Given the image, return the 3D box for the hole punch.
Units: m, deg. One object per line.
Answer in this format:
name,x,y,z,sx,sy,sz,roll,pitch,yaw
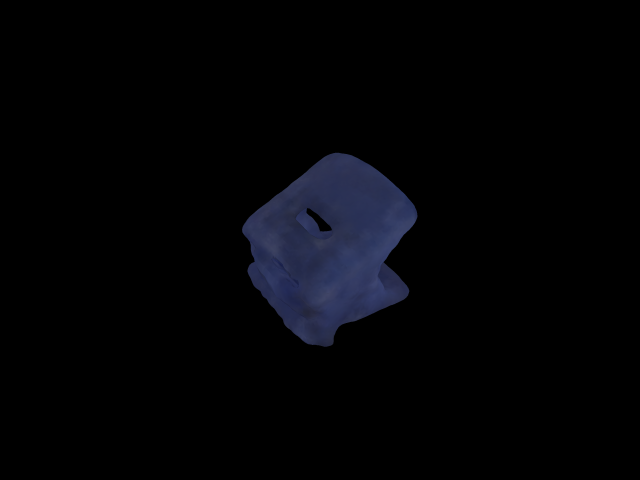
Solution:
hole punch,0.004,0.001,0.400,0.101,0.091,0.108,-21,40,-26
